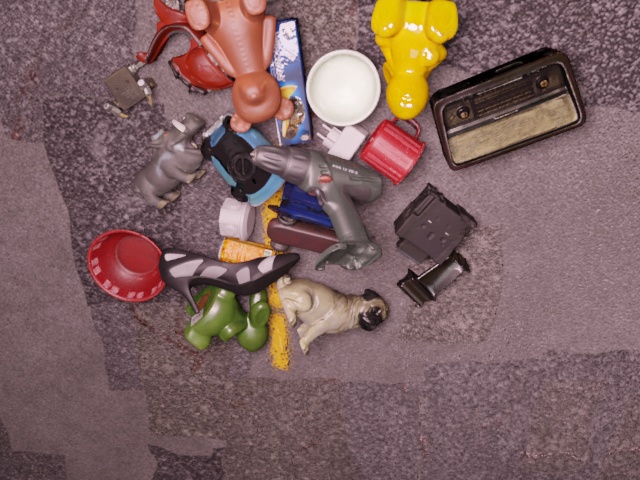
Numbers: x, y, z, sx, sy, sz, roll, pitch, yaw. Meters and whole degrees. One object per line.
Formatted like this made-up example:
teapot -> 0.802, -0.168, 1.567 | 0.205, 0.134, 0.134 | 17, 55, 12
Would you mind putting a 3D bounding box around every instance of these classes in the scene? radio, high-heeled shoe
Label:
radio -> 0.306, -0.219, 0.897 | 0.230, 0.073, 0.131 | -20, 112, 12
high-heeled shoe -> -0.173, 0.038, 1.010 | 0.249, 0.086, 0.145 | -25, 73, -9

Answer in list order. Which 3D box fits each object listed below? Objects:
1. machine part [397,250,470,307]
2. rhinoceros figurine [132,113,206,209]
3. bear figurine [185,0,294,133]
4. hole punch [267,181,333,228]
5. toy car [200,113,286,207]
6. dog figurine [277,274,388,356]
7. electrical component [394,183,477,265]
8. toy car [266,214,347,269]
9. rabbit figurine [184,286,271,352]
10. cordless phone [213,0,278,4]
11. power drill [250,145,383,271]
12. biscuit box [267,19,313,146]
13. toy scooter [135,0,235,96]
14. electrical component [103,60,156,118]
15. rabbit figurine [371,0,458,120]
machine part -> 0.225, 0.073, 1.061 | 0.139, 0.039, 0.084 | -36, 103, 20
rhinoceros figurine -> -0.267, -0.145, 0.978 | 0.112, 0.073, 0.190 | 43, 113, -4
bear figurine -> -0.114, -0.264, 0.813 | 0.120, 0.132, 0.195 | -12, 103, 3
hole punch -> -0.013, -0.080, 0.967 | 0.142, 0.116, 0.092 | 18, 107, -5
toy car -> -0.127, -0.144, 0.946 | 0.161, 0.103, 0.109 | 46, 108, -3
dog figurine -> 0.026, 0.118, 1.074 | 0.191, 0.121, 0.172 | -24, 115, -1
electrical component -> 0.206, -0.020, 1.007 | 0.115, 0.058, 0.134 | 34, 112, -9
toy car -> -0.002, -0.003, 1.030 | 0.202, 0.053, 0.089 | 13, 133, -3
rabbit figurine -> -0.169, 0.158, 1.103 | 0.159, 0.121, 0.170 | -45, 121, 13
cordless phone -> -0.137, -0.391, 0.787 | 0.147, 0.184, 0.088 | -5, 110, 7
power drill -> 0.007, -0.053, 0.862 | 0.232, 0.207, 0.086 | 4, 142, -31
biscuit box -> -0.053, -0.265, 0.907 | 0.059, 0.063, 0.202 | -6, 115, 5
toy scooter -> -0.228, -0.309, 0.892 | 0.135, 0.075, 0.183 | -35, 105, 18
electrical component -> -0.334, -0.260, 0.937 | 0.102, 0.045, 0.078 | -21, 113, 13
rabbit figurine -> 0.134, -0.274, 0.837 | 0.122, 0.162, 0.173 | 2, 99, 1
